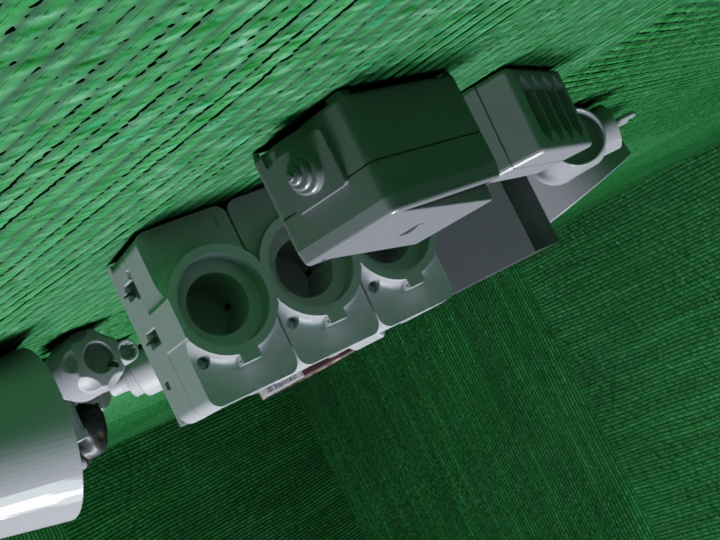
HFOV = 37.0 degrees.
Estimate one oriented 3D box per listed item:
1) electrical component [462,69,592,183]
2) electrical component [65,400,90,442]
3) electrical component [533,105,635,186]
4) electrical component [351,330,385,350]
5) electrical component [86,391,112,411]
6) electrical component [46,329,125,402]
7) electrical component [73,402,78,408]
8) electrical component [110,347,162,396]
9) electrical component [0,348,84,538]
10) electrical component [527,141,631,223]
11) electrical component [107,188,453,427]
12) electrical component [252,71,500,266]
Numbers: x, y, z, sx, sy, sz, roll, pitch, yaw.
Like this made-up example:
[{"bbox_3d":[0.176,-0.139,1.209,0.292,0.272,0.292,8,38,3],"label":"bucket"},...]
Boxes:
[{"bbox_3d":[0.071,-0.070,0.579,0.076,0.047,0.083,-27,175,29],"label":"electrical component"},{"bbox_3d":[-0.276,0.126,0.774,0.089,0.061,0.150,-22,174,-45],"label":"electrical component"},{"bbox_3d":[0.170,-0.100,0.812,0.079,0.043,0.077,-26,176,-5],"label":"electrical component"},{"bbox_3d":[-0.017,0.020,0.999,0.076,0.083,0.047,22,148,-28],"label":"electrical component"},{"bbox_3d":[-0.258,0.124,1.004,0.040,0.040,0.046,-21,168,-46],"label":"electrical component"},{"bbox_3d":[-0.187,0.067,0.711,0.062,0.043,0.043,-29,175,43],"label":"electrical component"},{"bbox_3d":[-0.253,0.109,0.866,0.046,0.040,0.040,-36,171,32],"label":"electrical component"},{"bbox_3d":[-0.194,0.092,0.957,0.062,0.043,0.043,-25,176,4],"label":"electrical component"},{"bbox_3d":[-0.213,0.105,0.631,0.060,0.108,0.108,-15,170,-35],"label":"electrical component"},{"bbox_3d":[0.185,-0.085,0.930,0.099,0.064,0.099,-26,176,-2],"label":"electrical component"},{"bbox_3d":[-0.037,0.005,0.551,0.150,0.089,0.062,-23,175,-31],"label":"electrical component"},{"bbox_3d":[0.006,-0.040,0.462,0.062,0.061,0.096,-30,174,42],"label":"electrical component"}]
